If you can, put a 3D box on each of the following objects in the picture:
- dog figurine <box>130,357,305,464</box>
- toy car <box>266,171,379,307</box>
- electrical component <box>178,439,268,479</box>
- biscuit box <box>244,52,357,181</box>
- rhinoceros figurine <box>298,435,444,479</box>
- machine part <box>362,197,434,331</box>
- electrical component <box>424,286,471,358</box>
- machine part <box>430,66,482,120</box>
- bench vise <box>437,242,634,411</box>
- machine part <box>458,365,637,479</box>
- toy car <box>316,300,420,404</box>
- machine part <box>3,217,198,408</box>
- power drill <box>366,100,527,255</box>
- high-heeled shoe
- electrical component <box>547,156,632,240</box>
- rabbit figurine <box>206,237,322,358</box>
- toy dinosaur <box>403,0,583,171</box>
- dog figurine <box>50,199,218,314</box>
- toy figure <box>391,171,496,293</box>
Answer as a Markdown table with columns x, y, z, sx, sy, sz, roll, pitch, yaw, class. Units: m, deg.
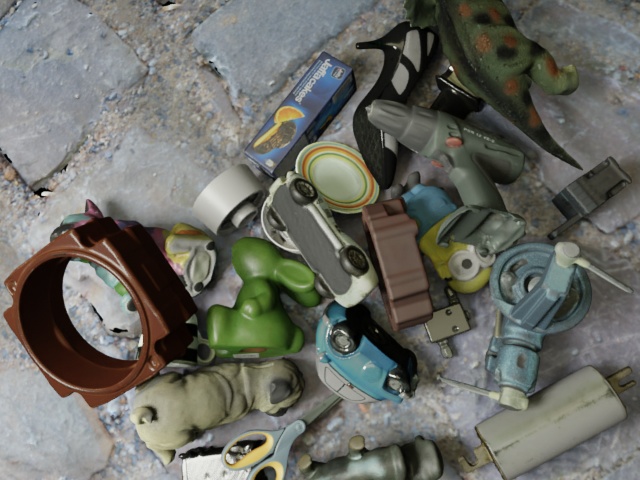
| x | y | z | sx | sy | sz | roll | pitch | yaw | class |
| --- | --- | --- | --- | --- | --- | --- | --- | --- | --- |
| -0.128 | 0.204 | 0.707 | 0.191 | 0.172 | 0.121 | -19 | 87 | 12 | dog figurine |
| -0.001 | -0.002 | 0.717 | 0.202 | 0.056 | 0.073 | 54 | 127 | 14 | toy car |
| -0.128 | 0.347 | 0.731 | 0.115 | 0.058 | 0.134 | -13 | 76 | 8 | electrical component |
| -0.027 | -0.186 | 0.823 | 0.063 | 0.059 | 0.202 | 36 | 86 | 15 | biscuit box |
| 0.063 | 0.301 | 0.685 | 0.190 | 0.112 | 0.073 | -24 | 47 | 17 | rhinoceros figurine |
| 0.101 | 0.033 | 0.703 | 0.056 | 0.179 | 0.179 | -14 | 77 | 1 | machine part |
| 0.177 | 0.114 | 0.747 | 0.063 | 0.021 | 0.094 | -19 | 76 | 4 | electrical component |
| 0.189 | -0.195 | 0.802 | 0.084 | 0.039 | 0.139 | 34 | 84 | 6 | machine part |
| 0.254 | 0.084 | 0.640 | 0.129 | 0.240 | 0.223 | 27 | 68 | 17 | bench vise |
| 0.287 | 0.230 | 0.677 | 0.243 | 0.079 | 0.079 | -30 | 75 | 2 | machine part |
| 0.051 | 0.163 | 0.725 | 0.162 | 0.109 | 0.103 | 42 | 110 | 4 | toy car |
| -0.274 | 0.090 | 0.668 | 0.201 | 0.087 | 0.201 | -31 | 95 | 21 | machine part |
| 0.172 | -0.085 | 0.700 | 0.232 | 0.086 | 0.207 | 12 | 43 | -19 | power drill |
| 0.128 | -0.204 | 0.811 | 0.145 | 0.086 | 0.248 | -9 | 93 | -22 | high-heeled shoe |
| 0.350 | -0.053 | 0.728 | 0.119 | 0.074 | 0.048 | -35 | 76 | 4 | electrical component |
| -0.080 | 0.071 | 0.751 | 0.159 | 0.121 | 0.170 | -4 | 68 | 4 | rabbit figurine |
| 0.220 | -0.271 | 0.731 | 0.192 | 0.131 | 0.405 | -9 | 66 | -24 | toy dinosaur |
| -0.283 | 0.008 | 0.804 | 0.219 | 0.191 | 0.108 | 29 | 118 | 39 | dog figurine |
| 0.172 | -0.010 | 0.745 | 0.082 | 0.089 | 0.180 | -42 | 66 | 12 | toy figure |
